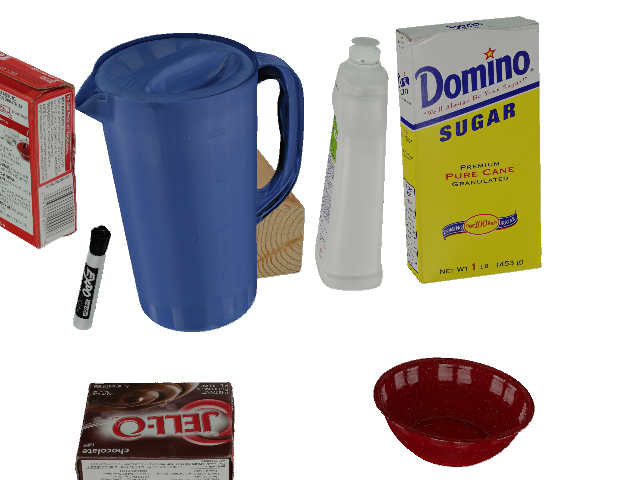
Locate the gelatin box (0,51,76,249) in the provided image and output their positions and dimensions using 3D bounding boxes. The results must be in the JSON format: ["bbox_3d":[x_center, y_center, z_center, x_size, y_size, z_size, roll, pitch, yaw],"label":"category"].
[{"bbox_3d":[-0.162,-0.051,0.558,0.073,0.089,0.030,26,36,28],"label":"gelatin box"}]

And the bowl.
[{"bbox_3d":[0.133,0.181,1.084,0.162,0.055,0.162,2,24,-1],"label":"bowl"}]

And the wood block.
[{"bbox_3d":[-0.097,-0.041,1.317,0.090,0.090,0.206,-7,30,-20],"label":"wood block"}]

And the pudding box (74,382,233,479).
[{"bbox_3d":[-0.121,0.146,0.796,0.113,0.039,0.090,-2,27,-4],"label":"pudding box"}]

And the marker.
[{"bbox_3d":[-0.223,0.036,1.040,0.020,0.121,0.020,13,33,-9],"label":"marker"}]

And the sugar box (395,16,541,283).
[{"bbox_3d":[0.105,-0.063,0.748,0.093,0.176,0.048,-8,21,-8],"label":"sugar box"}]

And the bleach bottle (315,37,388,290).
[{"bbox_3d":[0.037,-0.080,1.096,0.068,0.251,0.102,0,28,-9],"label":"bleach bottle"}]

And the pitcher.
[{"bbox_3d":[-0.103,-0.047,0.915,0.149,0.243,0.144,12,36,19],"label":"pitcher"}]
